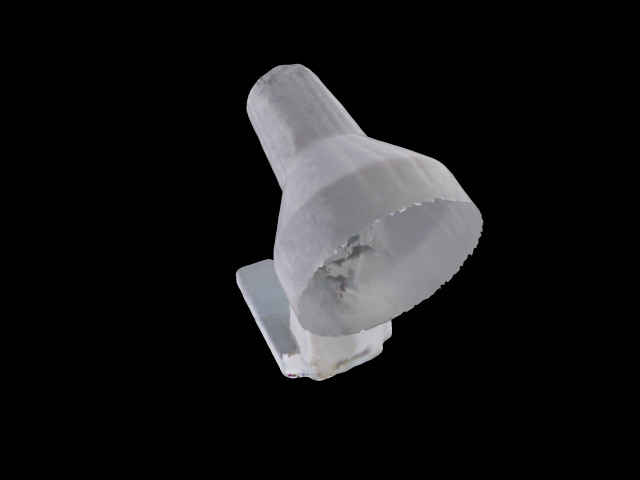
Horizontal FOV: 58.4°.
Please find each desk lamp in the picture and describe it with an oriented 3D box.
[{"bbox_3d":[0.004,0.001,0.400,0.118,0.214,0.202,-17,41,-20],"label":"desk lamp"}]
